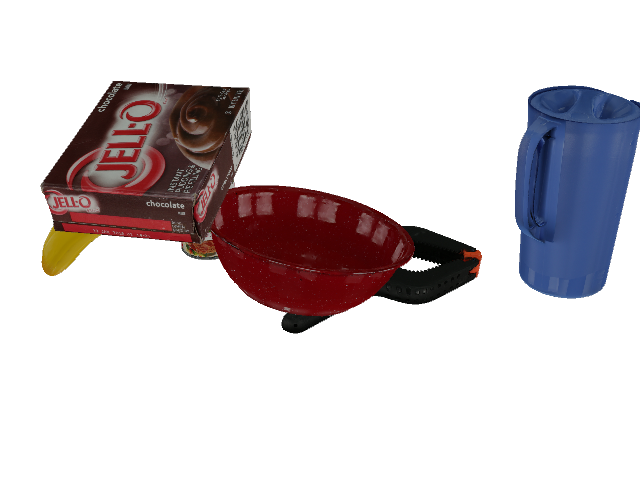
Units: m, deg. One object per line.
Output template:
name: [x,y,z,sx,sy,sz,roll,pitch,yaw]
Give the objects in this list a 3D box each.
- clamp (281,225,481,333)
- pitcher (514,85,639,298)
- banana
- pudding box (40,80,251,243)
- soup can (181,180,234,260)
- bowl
clamp: [0.054,0.031,1.056,0.210,0.164,0.036,4,-44,1]
pitcher: [0.297,-0.054,1.282,0.149,0.243,0.145,2,26,2]
banana: [-0.192,-0.015,0.975,0.198,0.069,0.037,-13,17,28]
pudding box: [-0.096,-0.048,0.618,0.090,0.039,0.113,5,39,12]
soup can: [-0.133,-0.038,1.254,0.068,0.102,0.068,-1,28,0]
bowl: [-0.014,0.012,0.804,0.162,0.055,0.162,10,21,-4]
